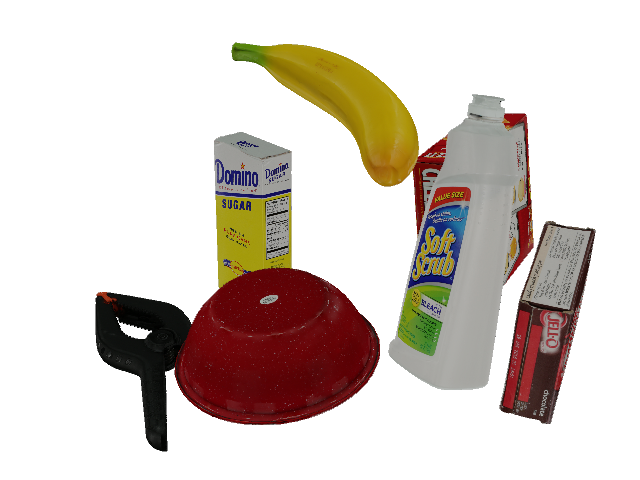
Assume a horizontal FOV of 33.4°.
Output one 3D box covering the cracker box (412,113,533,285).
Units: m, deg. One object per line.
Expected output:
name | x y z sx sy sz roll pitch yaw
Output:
cracker box | 0.168 -0.035 1.152 0.072 0.164 0.213 3 20 26

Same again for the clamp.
clamp | -0.137 0.103 1.010 0.164 0.036 0.210 -21 40 -32

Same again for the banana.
banana | 0.015 -0.083 0.672 0.069 0.037 0.198 -18 36 -24

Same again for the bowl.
bowl | -0.036 0.068 0.820 0.162 0.055 0.162 -5 31 3

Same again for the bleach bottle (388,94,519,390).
bleach bottle | 0.122 -0.002 0.934 0.068 0.251 0.103 1 15 -27

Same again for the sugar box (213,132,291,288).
sugar box | -0.073 -0.019 1.142 0.048 0.176 0.093 -19 28 -34

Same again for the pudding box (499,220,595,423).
pudding box | 0.152 0.052 0.712 0.039 0.090 0.113 13 32 13
